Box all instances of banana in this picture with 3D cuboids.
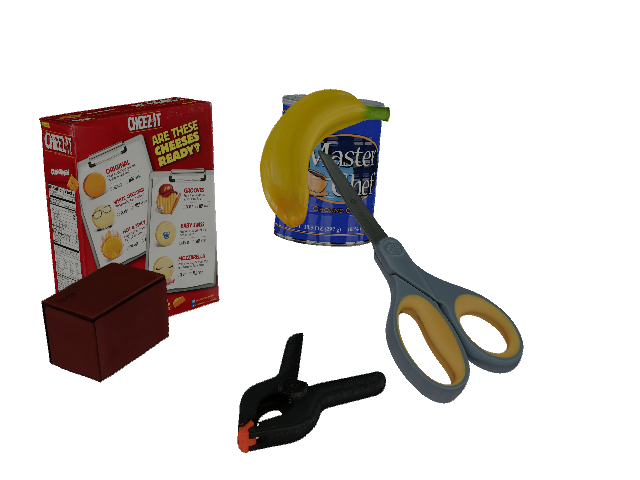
[{"bbox_3d":[-0.008,-0.076,0.843,0.070,0.037,0.197,16,38,18],"label":"banana"}]

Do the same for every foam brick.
[{"bbox_3d":[-0.154,0.057,0.774,0.053,0.051,0.078,13,29,30],"label":"foam brick"}]

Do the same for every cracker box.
[{"bbox_3d":[-0.186,-0.026,1.063,0.163,0.214,0.072,-16,22,-42],"label":"cracker box"}]

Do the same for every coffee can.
[{"bbox_3d":[0.008,-0.073,1.083,0.103,0.140,0.103,4,12,-1],"label":"coffee can"}]

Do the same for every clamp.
[{"bbox_3d":[-0.030,0.151,1.076,0.171,0.039,0.120,-24,35,-39],"label":"clamp"}]

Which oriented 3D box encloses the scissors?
[{"bbox_3d":[0.064,0.016,0.676,0.096,0.202,0.016,3,-43,-22],"label":"scissors"}]
